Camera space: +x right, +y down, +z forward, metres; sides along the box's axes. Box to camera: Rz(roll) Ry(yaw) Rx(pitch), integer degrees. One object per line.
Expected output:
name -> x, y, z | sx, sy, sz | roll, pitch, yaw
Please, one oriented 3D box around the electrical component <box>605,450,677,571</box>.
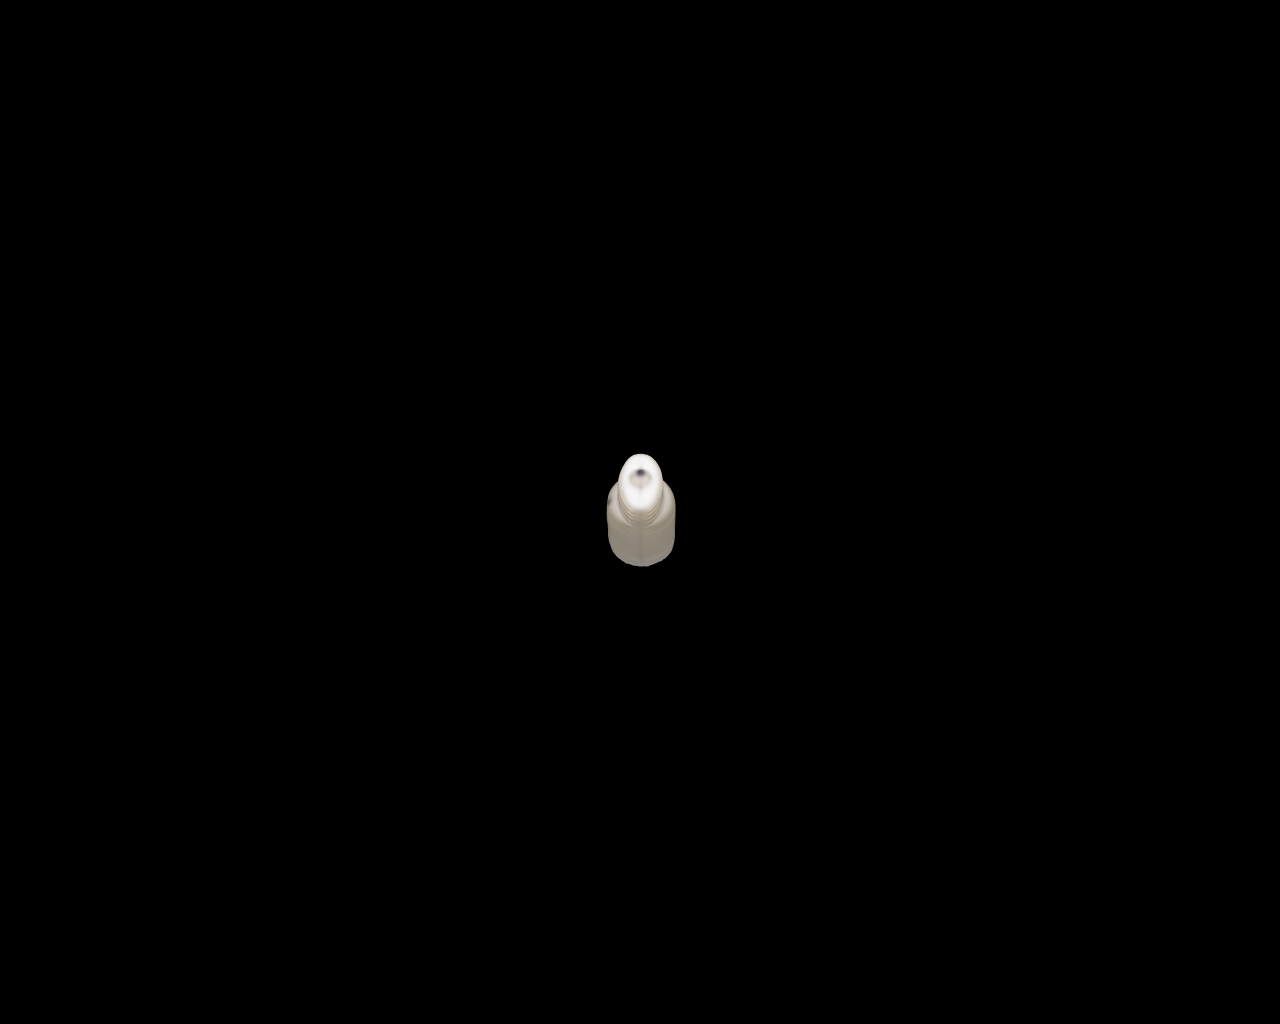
electrical component -> 0.001, -0.003, 0.650 | 0.043, 0.043, 0.080 | 0, -32, 0
